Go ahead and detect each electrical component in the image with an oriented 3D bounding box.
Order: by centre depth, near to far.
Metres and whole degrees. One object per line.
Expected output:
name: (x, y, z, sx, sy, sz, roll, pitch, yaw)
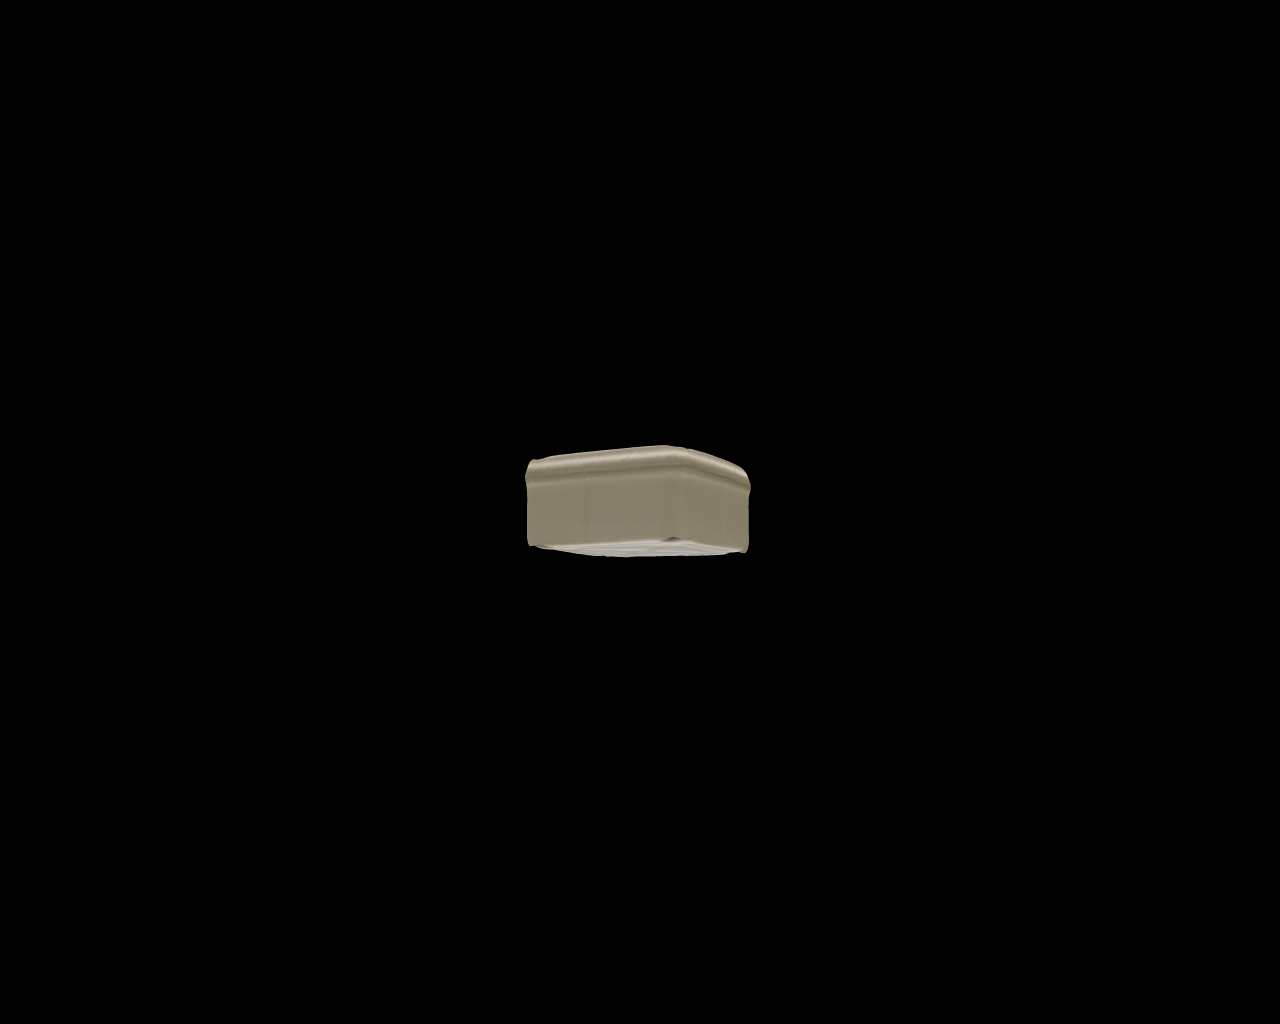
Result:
electrical component: (0.001, -0.003, 0.650, 0.109, 0.056, 0.109, -3, -7, 26)
